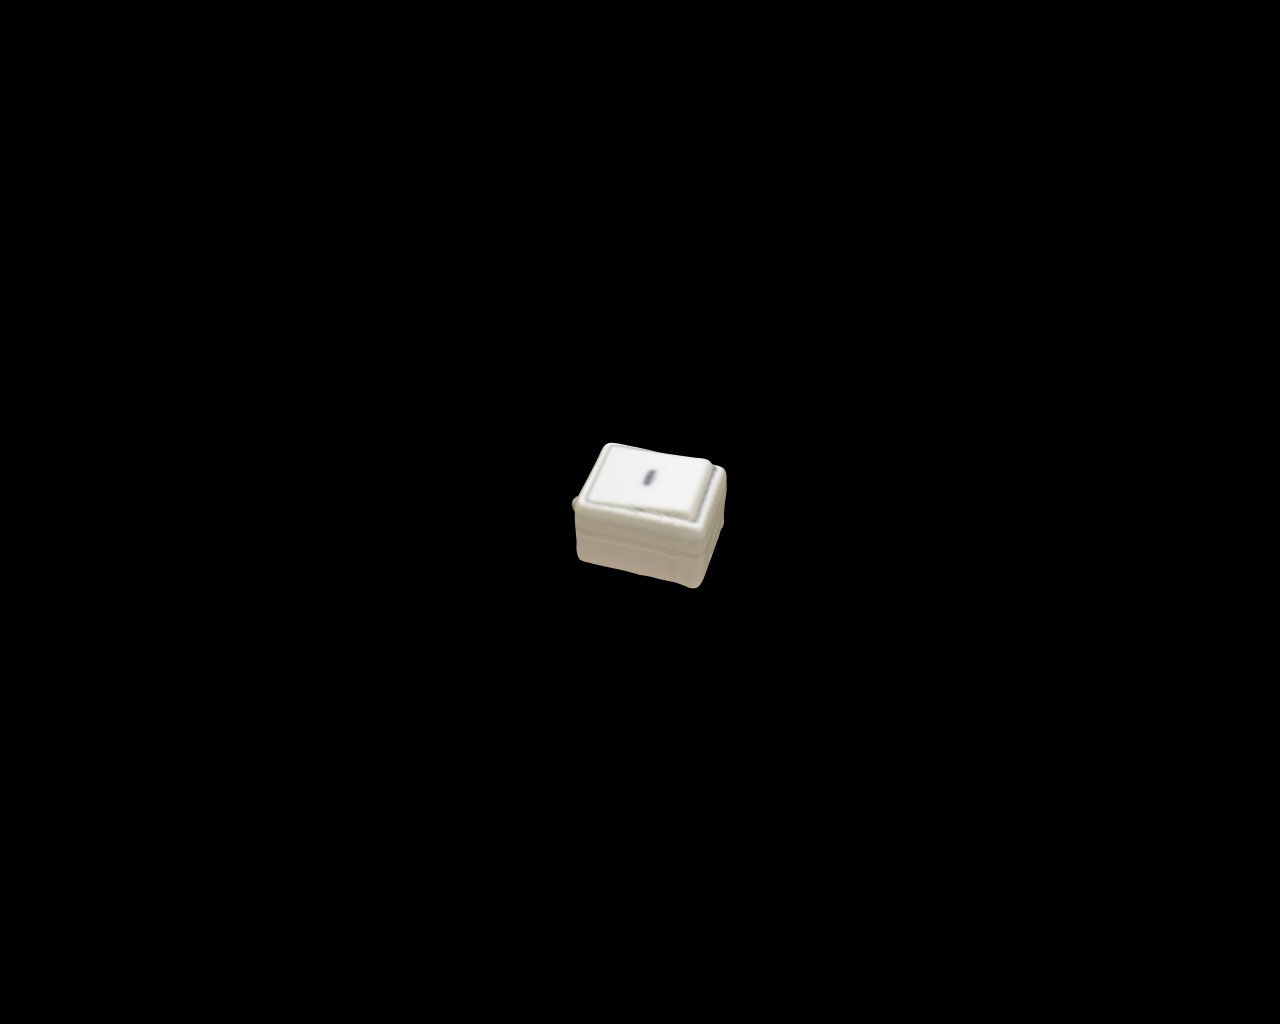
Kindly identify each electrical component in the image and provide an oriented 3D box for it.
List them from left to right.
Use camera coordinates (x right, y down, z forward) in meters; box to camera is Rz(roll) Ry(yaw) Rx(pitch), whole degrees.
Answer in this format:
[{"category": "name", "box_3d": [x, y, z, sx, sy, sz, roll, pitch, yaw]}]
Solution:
[{"category": "electrical component", "box_3d": [0.001, -0.003, 0.650, 0.096, 0.061, 0.062, 13, 47, 12]}]
